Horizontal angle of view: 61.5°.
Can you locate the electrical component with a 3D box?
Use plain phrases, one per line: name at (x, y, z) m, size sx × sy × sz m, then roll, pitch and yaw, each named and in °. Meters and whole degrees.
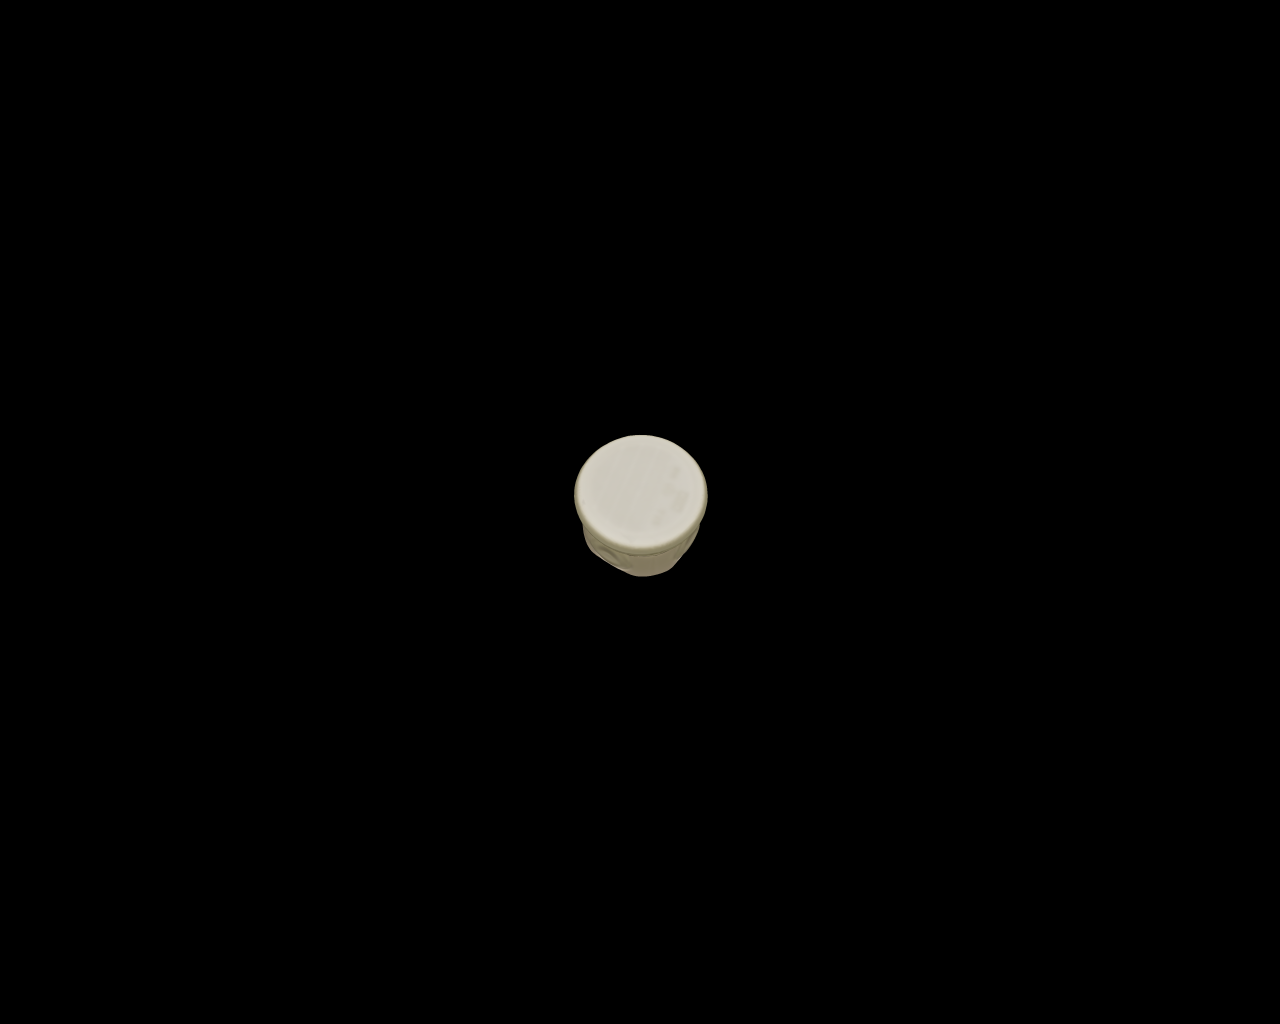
electrical component at (0.001, -0.003, 0.650) m, size 0.080 × 0.080 × 0.051 m, roll 0°, pitch -27°, yaw 0°
